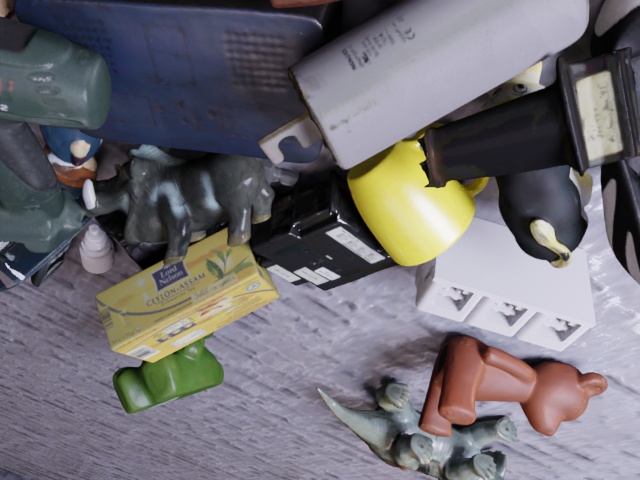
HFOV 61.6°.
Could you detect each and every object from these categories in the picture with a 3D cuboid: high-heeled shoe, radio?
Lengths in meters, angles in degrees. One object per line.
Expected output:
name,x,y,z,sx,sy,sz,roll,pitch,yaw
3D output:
high-heeled shoe,0.221,-0.076,0.331,0.086,0.145,0.248,-2,139,19
radio,-0.099,-0.139,0.423,0.230,0.073,0.131,9,140,11

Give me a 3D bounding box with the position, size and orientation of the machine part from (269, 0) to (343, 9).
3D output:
machine part,0.013,-0.235,0.264,0.202,0.087,0.200,-1,137,22

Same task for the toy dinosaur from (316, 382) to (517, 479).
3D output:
toy dinosaur,0.158,0.323,0.846,0.405,0.131,0.192,26,139,-3

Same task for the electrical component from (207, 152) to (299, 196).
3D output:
electrical component,-0.070,-0.062,0.539,0.094,0.021,0.063,16,141,-6

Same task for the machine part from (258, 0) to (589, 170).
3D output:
machine part,0.069,-0.116,0.336,0.243,0.079,0.079,-28,129,5

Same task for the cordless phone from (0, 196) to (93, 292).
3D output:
cordless phone,-0.348,0.023,0.633,0.089,0.146,0.184,35,137,-6

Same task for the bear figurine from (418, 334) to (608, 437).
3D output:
bear figurine,0.236,0.196,0.660,0.196,0.132,0.120,22,149,2

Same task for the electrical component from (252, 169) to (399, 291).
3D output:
electrical component,-0.001,-0.002,0.544,0.134,0.058,0.114,-21,139,35

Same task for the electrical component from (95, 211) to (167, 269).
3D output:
electrical component,-0.215,-0.009,0.623,0.119,0.048,0.074,31,156,47

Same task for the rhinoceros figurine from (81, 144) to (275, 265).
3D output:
rhinoceros figurine,-0.137,-0.040,0.499,0.190,0.073,0.112,-7,114,22

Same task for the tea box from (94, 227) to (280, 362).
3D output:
tea box,-0.140,0.061,0.588,0.170,0.068,0.098,-28,157,-2

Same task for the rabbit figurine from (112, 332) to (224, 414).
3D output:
rabbit figurine,-0.190,0.118,0.705,0.159,0.170,0.121,-8,162,-43

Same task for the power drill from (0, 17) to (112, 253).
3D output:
power drill,-0.273,-0.083,0.405,0.232,0.086,0.207,3,134,-9

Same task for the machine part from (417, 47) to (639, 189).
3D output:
machine part,0.132,-0.069,0.351,0.139,0.039,0.084,-16,114,26

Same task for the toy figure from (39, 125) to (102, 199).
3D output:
toy figure,-0.247,-0.090,0.535,0.058,0.064,0.154,11,142,-17

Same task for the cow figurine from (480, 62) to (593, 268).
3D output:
cow figurine,0.157,-0.060,0.409,0.068,0.098,0.167,-13,126,34
